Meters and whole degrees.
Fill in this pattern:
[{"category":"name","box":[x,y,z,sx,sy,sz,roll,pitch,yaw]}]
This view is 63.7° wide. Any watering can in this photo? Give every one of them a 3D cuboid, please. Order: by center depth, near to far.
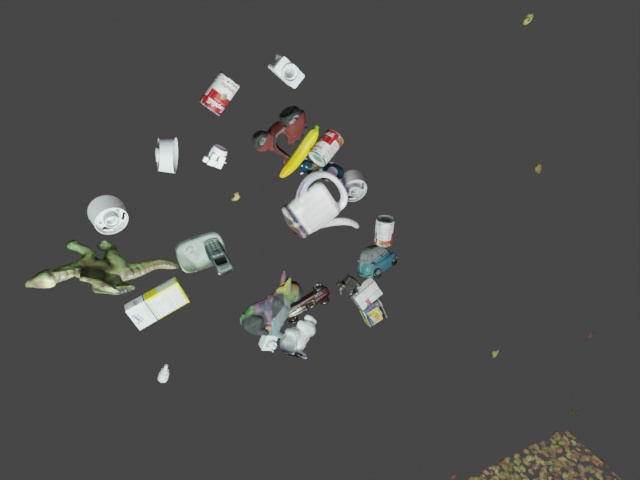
[{"category":"watering can","box":[0.005,-0.086,1.714,0.225,0.106,0.341,-36,138,-2]}]

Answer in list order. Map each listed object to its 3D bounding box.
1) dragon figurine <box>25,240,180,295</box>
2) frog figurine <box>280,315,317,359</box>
[{"category":"dragon figurine","box":[-0.566,0.098,1.406,0.410,0.246,0.120,3,110,-28]},{"category":"frog figurine","box":[-0.081,0.352,1.916,0.135,0.122,0.162,35,61,-49]}]
